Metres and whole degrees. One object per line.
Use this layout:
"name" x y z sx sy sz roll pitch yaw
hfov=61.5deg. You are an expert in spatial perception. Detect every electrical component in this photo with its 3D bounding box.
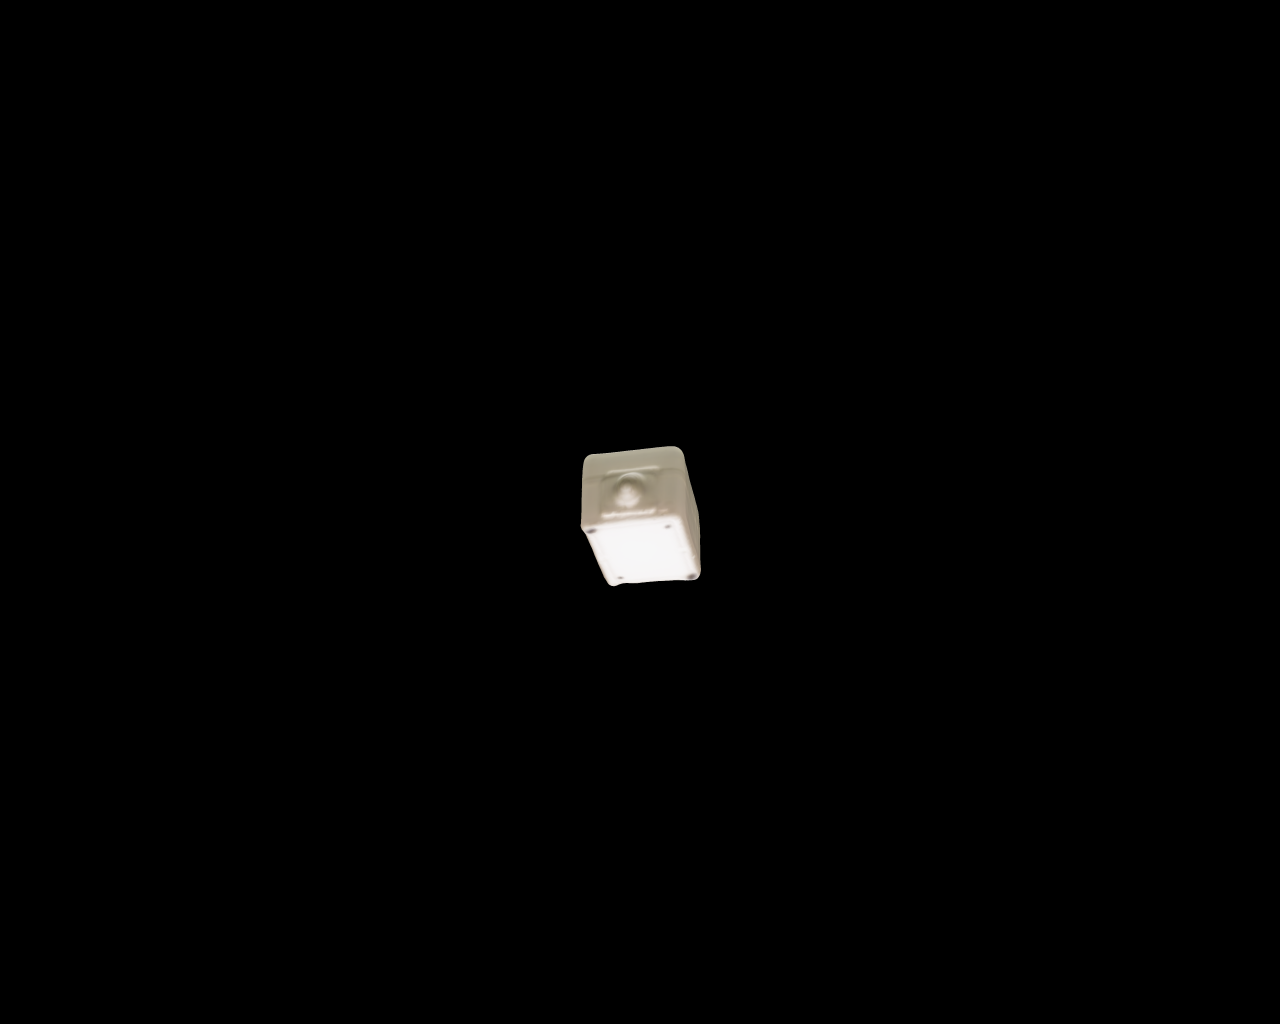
"electrical component" 0.001 -0.003 0.650 0.062 0.061 0.096 -6 -32 9
